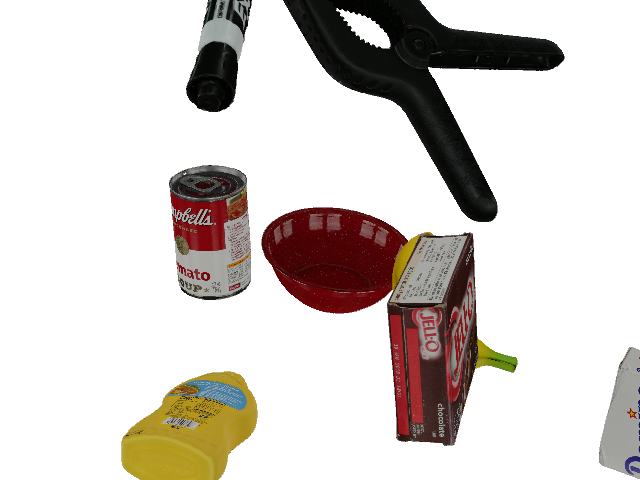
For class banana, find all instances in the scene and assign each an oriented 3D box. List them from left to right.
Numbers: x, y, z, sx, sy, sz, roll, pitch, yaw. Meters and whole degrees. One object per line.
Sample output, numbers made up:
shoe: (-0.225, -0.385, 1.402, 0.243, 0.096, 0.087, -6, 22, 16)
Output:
banana: (0.095, 0.052, 0.900, 0.069, 0.037, 0.198, 7, 31, -22)

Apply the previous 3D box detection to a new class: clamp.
clamp: (0.062, -0.115, 0.727, 0.210, 0.164, 0.036, 26, -30, -11)

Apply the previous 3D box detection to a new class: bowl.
bowl: (0.016, 0.028, 1.129, 0.162, 0.055, 0.162, 5, 33, -4)

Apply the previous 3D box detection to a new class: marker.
marker: (-0.038, -0.096, 0.443, 0.020, 0.121, 0.020, 3, -42, 2)

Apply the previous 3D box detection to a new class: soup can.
soup can: (-0.097, -0.007, 0.948, 0.068, 0.102, 0.068, -1, 28, 0)

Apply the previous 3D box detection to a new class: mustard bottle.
mustard bottle: (-0.116, 0.178, 1.063, 0.096, 0.058, 0.191, 7, 19, 15)

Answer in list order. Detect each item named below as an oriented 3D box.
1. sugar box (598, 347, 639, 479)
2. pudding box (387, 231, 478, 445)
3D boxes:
sugar box: (0.303, 0.152, 0.796, 0.176, 0.093, 0.048, 15, 27, 23)
pudding box: (0.070, 0.055, 0.643, 0.039, 0.090, 0.113, 1, 22, 14)
